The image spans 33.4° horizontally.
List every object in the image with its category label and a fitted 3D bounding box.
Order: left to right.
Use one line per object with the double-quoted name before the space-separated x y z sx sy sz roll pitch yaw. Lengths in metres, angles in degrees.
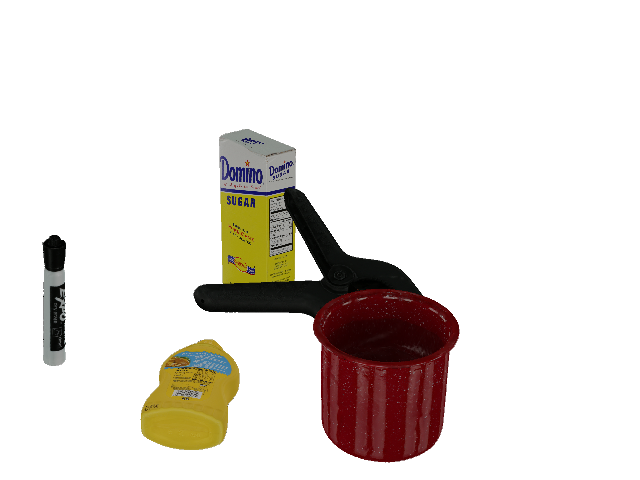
"marker" -0.224 0.051 0.899 0.020 0.121 0.020 6 27 -3
"mustard bottle" -0.147 0.172 1.271 0.096 0.058 0.191 4 25 4
"sugar box" -0.068 -0.023 1.146 0.048 0.176 0.093 -18 28 -33
"clamp" 0.005 0.046 0.940 0.210 0.036 0.164 31 52 21
"mug" 0.049 0.085 0.705 0.093 0.081 0.117 21 34 34
